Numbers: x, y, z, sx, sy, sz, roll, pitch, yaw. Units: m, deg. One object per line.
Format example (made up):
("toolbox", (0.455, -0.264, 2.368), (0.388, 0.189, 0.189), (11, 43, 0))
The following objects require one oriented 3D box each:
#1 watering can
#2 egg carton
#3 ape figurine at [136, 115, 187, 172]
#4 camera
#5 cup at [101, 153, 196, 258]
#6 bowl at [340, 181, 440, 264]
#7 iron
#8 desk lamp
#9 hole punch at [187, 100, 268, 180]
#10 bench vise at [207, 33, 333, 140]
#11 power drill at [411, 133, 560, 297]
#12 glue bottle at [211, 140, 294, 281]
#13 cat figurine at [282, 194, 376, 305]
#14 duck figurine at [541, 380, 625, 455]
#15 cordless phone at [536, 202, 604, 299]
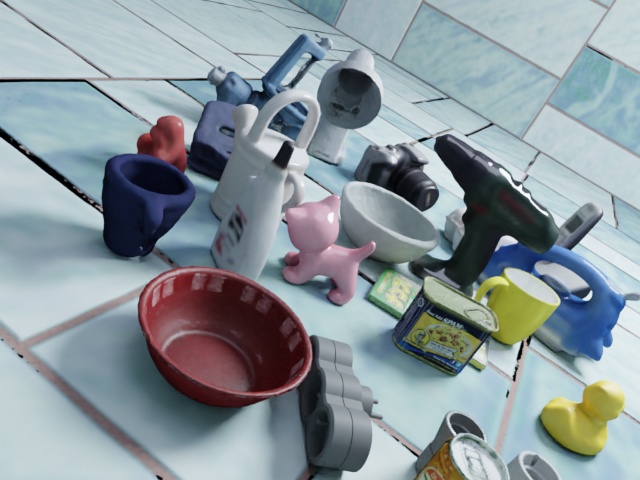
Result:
("watering can", (-0.070, -0.114, 0.755), (0.172, 0.194, 0.101), (37, 27, 16))
("egg carton", (0.308, -0.003, 1.080), (0.151, 0.069, 0.107), (18, 28, -21))
("ape figurine", (-0.206, -0.122, 0.750), (0.076, 0.092, 0.077), (18, 28, -22))
("camera", (0.166, -0.126, 1.123), (0.144, 0.100, 0.136), (6, 34, -39))
("cup", (-0.183, -0.021, 0.585), (0.092, 0.095, 0.117), (14, 29, -28))
("bowl", (0.095, -0.015, 0.879), (0.168, 0.074, 0.167), (23, 26, -12))
("iron", (0.377, 0.070, 0.933), (0.257, 0.141, 0.119), (41, 28, 24))
("desk lamp", (0.041, -0.259, 1.109), (0.118, 0.213, 0.203), (24, 26, -9))
("hole punch", (-0.136, -0.145, 0.863), (0.109, 0.091, 0.101), (21, 27, -16))
("bench vise", (-0.078, -0.266, 0.994), (0.208, 0.219, 0.121), (5, 34, -40))
("power drill", (0.230, -0.022, 0.876), (0.229, 0.208, 0.076), (30, 26, 3))
("glue bottle", (-0.069, -0.035, 0.635), (0.037, 0.173, 0.078), (4, 35, -41))
("cat figurine", (0.006, 0.003, 0.708), (0.128, 0.117, 0.067), (23, 26, -11))
("duck figurine", (0.329, 0.207, 0.699), (0.105, 0.086, 0.077), (12, 30, -31))
("cordless phone", (0.461, 0.025, 1.051), (0.094, 0.185, 0.147), (20, 27, -18))
